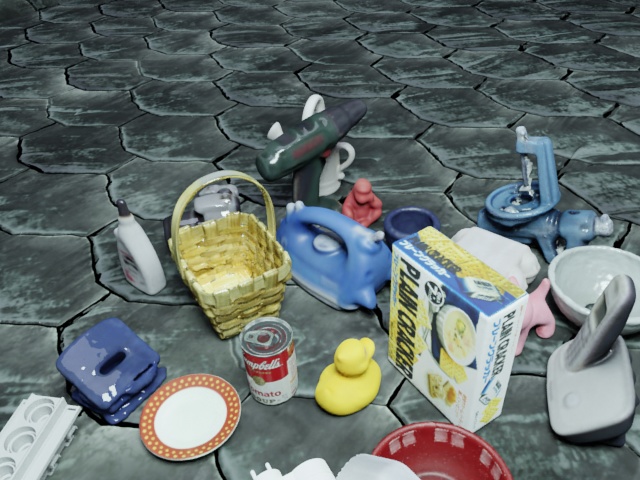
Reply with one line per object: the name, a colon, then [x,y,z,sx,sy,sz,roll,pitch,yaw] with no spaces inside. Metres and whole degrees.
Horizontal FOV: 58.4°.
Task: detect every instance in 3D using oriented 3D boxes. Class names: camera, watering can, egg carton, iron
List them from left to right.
camera: [-0.208,-0.039,1.025,0.137,0.101,0.143,-9,38,-7]
watering can: [-0.019,-0.191,1.132,0.173,0.194,0.101,-2,38,1]
iron: [0.008,0.003,0.922,0.257,0.142,0.119,26,46,32]
egg carton: [0.266,0.040,0.915,0.149,0.069,0.107,24,45,31]

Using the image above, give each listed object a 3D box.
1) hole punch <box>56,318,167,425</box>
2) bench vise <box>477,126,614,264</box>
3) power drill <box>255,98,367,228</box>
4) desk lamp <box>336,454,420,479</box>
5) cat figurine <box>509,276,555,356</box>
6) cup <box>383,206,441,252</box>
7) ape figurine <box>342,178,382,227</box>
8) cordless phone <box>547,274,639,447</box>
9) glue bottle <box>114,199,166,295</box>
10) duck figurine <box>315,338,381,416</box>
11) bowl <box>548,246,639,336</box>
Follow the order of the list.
hole punch: [-0.276,0.171,0.767,0.100,0.091,0.109,19,43,27]
bench vise: [0.371,-0.076,0.934,0.207,0.220,0.121,8,39,15]
power drill: [-0.006,-0.132,1.043,0.230,0.209,0.075,-27,44,-27]
desk lamp: [0.105,0.294,0.482,0.202,0.214,0.118,15,41,22]
cat figurine: [0.278,0.097,0.801,0.128,0.118,0.067,-25,42,-25]
cup: [0.147,0.013,0.937,0.091,0.095,0.118,7,39,14]
ape figurine: [0.076,-0.070,1.052,0.078,0.092,0.076,-4,38,-1]
cordless phone: [0.335,0.143,0.683,0.094,0.185,0.147,6,39,12]
glue bottle: [-0.297,0.007,0.913,0.078,0.173,0.037,21,44,28]
duck figurine: [0.037,0.171,0.749,0.077,0.086,0.105,28,48,34]
bowl: [0.416,0.085,0.841,0.167,0.075,0.167,-2,38,2]
